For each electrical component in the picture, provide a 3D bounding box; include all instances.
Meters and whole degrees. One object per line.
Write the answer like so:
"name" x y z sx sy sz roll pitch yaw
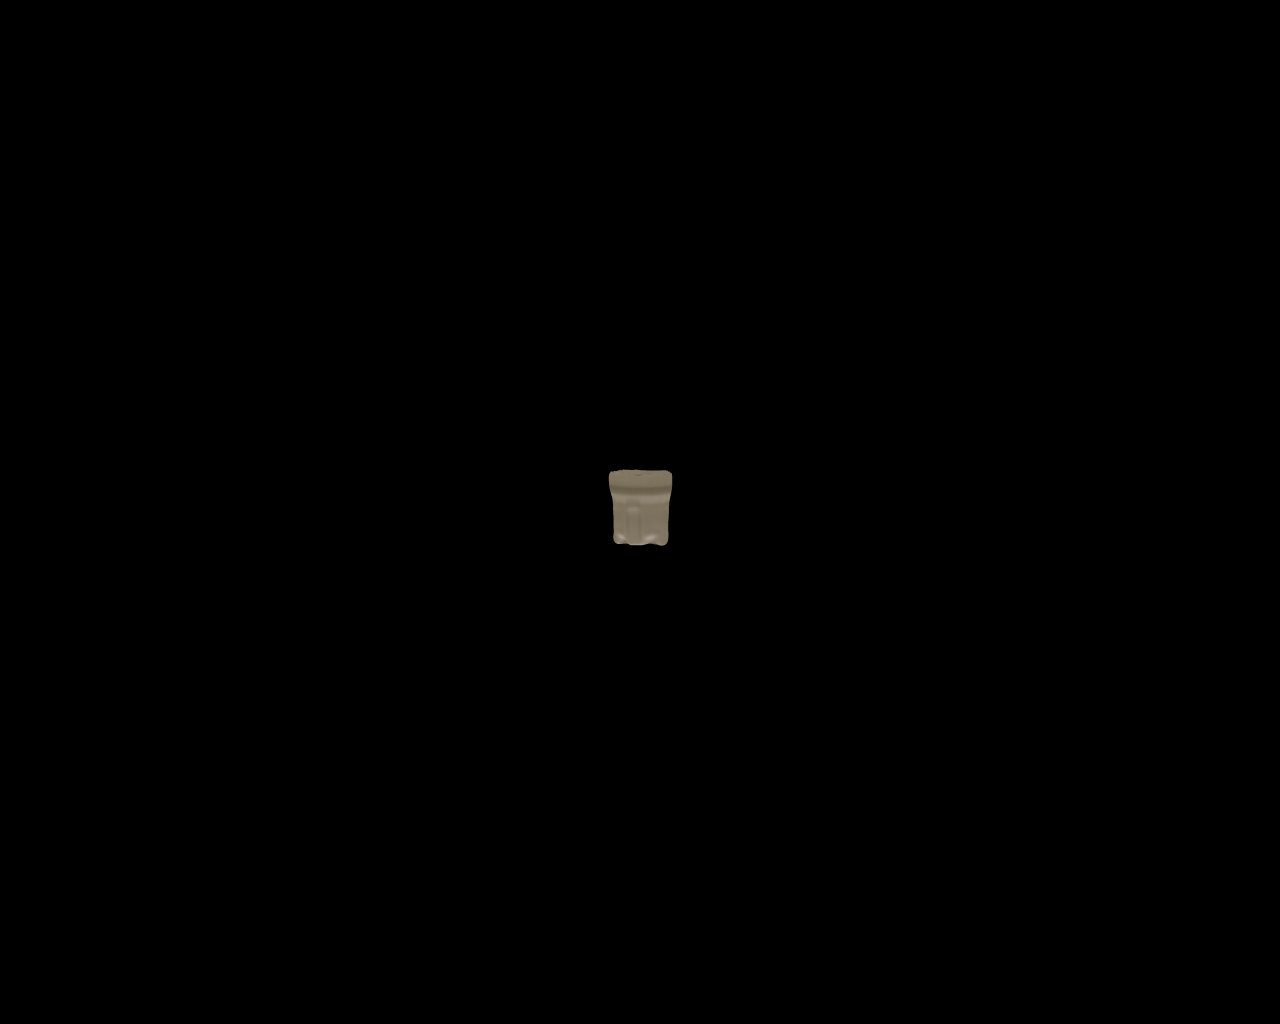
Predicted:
"electrical component" 0.001 -0.003 0.650 0.040 0.046 0.040 0 7 0
